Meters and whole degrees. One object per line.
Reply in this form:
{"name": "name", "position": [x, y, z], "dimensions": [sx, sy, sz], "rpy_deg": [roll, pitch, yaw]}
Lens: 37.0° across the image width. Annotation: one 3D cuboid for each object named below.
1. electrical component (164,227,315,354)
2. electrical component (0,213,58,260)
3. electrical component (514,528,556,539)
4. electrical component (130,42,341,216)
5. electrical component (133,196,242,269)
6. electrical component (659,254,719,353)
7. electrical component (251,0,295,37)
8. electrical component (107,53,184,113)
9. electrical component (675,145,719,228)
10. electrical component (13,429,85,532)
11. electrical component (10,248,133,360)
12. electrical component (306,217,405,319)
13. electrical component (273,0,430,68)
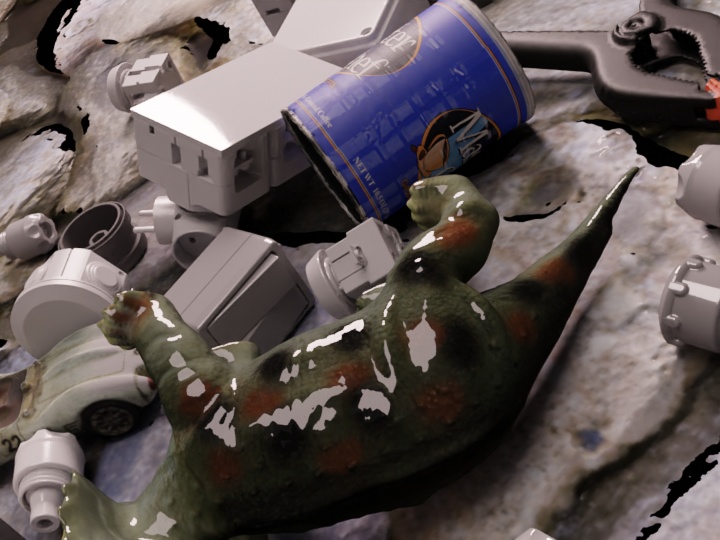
{"name": "electrical component", "position": [-0.075, 0.019, 0.700], "dimensions": [0.061, 0.061, 0.096], "rpy_deg": [16, 58, 44]}
{"name": "electrical component", "position": [-0.291, -0.024, 0.919], "dimensions": [0.061, 0.035, 0.035], "rpy_deg": [-20, 40, 19]}
{"name": "electrical component", "position": [0.072, 0.149, 0.472], "dimensions": [0.062, 0.043, 0.043], "rpy_deg": [-48, 40, -16]}
{"name": "electrical component", "position": [-0.081, -0.104, 0.794], "dimensions": [0.089, 0.061, 0.150], "rpy_deg": [26, 43, 29]}
{"name": "electrical component", "position": [-0.130, -0.038, 0.806], "dimensions": [0.079, 0.044, 0.077], "rpy_deg": [-3, 44, 8]}
{"name": "electrical component", "position": [0.184, 0.021, 0.534], "dimensions": [0.062, 0.048, 0.048], "rpy_deg": [18, 60, 38]}
{"name": "electrical component", "position": [-0.032, -0.288, 1.004], "dimensions": [0.089, 0.061, 0.150], "rpy_deg": [-5, 45, 31]}
{"name": "electrical component", "position": [-0.204, -0.173, 1.013], "dimensions": [0.055, 0.048, 0.066], "rpy_deg": [-3, 47, 22]}
{"name": "electrical component", "position": [0.208, -0.042, 0.586], "dimensions": [0.043, 0.043, 0.062], "rpy_deg": [-44, 41, -14]}
{"name": "electrical component", "position": [-0.195, 0.134, 0.673], "dimensions": [0.043, 0.043, 0.062], "rpy_deg": [-25, 39, 9]}
{"name": "electrical component", "position": [-0.202, 0.029, 0.765], "dimensions": [0.080, 0.080, 0.051], "rpy_deg": [-20, 35, 16]}
{"name": "electrical component", "position": [0.000, 0.000, 0.676], "dimensions": [0.055, 0.066, 0.048], "rpy_deg": [-31, 72, 15]}
{"name": "electrical component", "position": [-0.008, -0.194, 0.890], "dimensions": [0.109, 0.056, 0.108], "rpy_deg": [-5, 46, 31]}
